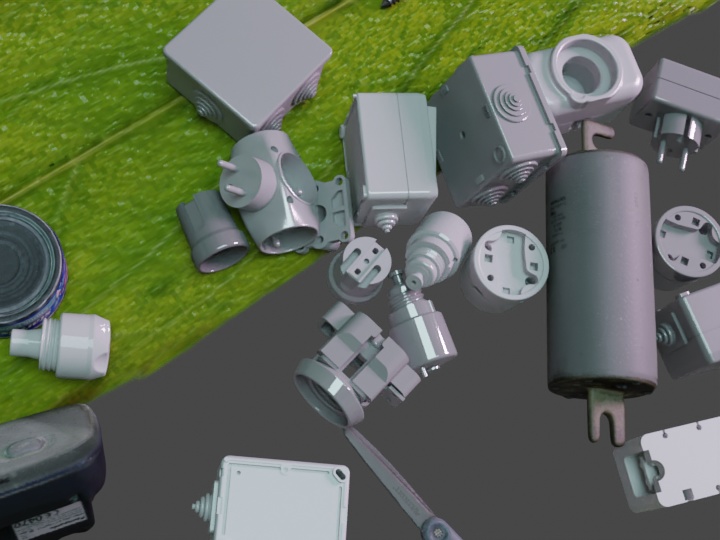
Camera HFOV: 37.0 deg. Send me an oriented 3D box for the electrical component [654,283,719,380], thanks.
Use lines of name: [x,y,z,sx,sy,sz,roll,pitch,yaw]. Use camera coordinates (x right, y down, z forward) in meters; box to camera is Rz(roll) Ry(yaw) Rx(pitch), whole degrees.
electrical component: [0.259,0.044,0.784,0.096,0.061,0.061,-18,77,-16]

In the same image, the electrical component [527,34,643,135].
electrical component: [0.164,-0.142,0.826,0.095,0.059,0.053,-15,76,-15]

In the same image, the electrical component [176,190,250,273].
electrical component: [-0.103,-0.027,0.747,0.040,0.040,0.046,-21,72,-17]

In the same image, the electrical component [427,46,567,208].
electrical component: [0.093,-0.101,0.779,0.048,0.100,0.099,-13,75,-28]

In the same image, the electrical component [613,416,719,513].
electrical component: [0.230,0.135,0.752,0.089,0.055,0.050,-10,75,-14]

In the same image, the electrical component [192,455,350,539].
electrical component: [-0.059,0.155,0.685,0.096,0.061,0.061,7,71,-9]

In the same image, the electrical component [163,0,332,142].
electrical component: [-0.083,-0.149,0.784,0.100,0.048,0.099,41,70,3]

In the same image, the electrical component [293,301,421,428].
electrical component: [-0.007,0.069,0.726,0.078,0.058,0.057,44,67,4]

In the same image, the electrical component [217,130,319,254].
electrical component: [-0.070,-0.057,0.742,0.044,0.079,0.077,-28,68,26]

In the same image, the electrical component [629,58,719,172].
electrical component: [0.249,-0.113,0.840,0.066,0.047,0.076,19,70,-5]

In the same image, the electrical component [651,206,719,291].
electrical component: [0.237,-0.014,0.806,0.055,0.047,0.055,3,72,-10]

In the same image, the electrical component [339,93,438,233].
electrical component: [0.024,-0.073,0.774,0.061,0.061,0.096,-2,73,-12]

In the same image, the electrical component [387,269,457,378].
electrical component: [0.039,0.037,0.753,0.040,0.040,0.078,-17,76,-16]

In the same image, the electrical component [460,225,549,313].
electrical component: [0.102,0.001,0.774,0.055,0.047,0.055,3,72,-10]

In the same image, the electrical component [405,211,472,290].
electrical component: [0.051,-0.010,0.758,0.040,0.040,0.078,36,38,2]

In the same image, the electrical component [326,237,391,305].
electrical component: [0.000,0.000,0.754,0.040,0.046,0.040,4,72,-12]

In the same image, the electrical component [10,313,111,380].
electrical component: [-0.195,0.049,0.699,0.062,0.043,0.043,5,72,-16]
